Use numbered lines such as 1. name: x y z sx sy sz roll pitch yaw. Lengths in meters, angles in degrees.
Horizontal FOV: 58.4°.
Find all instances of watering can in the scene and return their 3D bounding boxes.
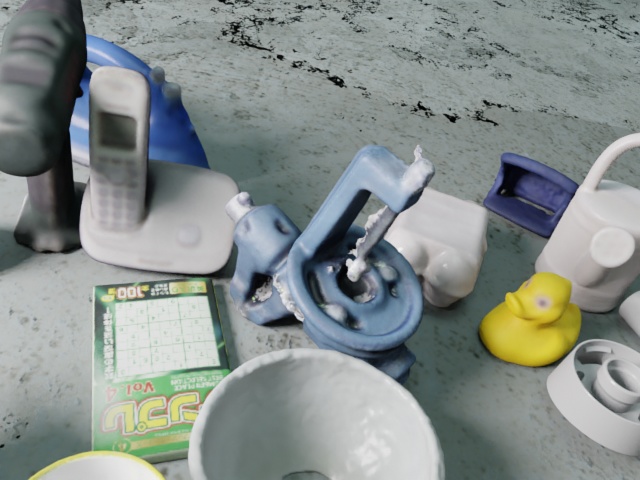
1. watering can: 0.315 -0.018 0.606 0.101 0.194 0.173 14 38 1

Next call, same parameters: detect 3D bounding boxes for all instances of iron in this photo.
1. iron: -0.233 -0.164 0.664 0.258 0.141 0.119 21 39 9

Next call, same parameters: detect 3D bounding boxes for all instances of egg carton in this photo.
1. egg carton: 0.126 0.003 0.623 0.107 0.069 0.150 20 39 8

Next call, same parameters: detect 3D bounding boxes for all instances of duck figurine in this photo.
1. duck figurine: 0.215 0.069 0.556 0.105 0.086 0.077 -3 41 -20

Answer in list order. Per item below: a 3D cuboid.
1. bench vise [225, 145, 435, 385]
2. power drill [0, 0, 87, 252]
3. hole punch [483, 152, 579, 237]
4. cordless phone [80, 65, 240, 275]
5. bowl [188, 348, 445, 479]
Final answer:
1. bench vise: 0.000 0.008 0.459 0.207 0.220 0.122 22 39 10
2. power drill: -0.251 -0.105 0.533 0.076 0.208 0.229 1 40 -15
3. hole punch: 0.281 -0.075 0.747 0.108 0.091 0.101 30 41 20
4. cordless phone: -0.144 -0.060 0.528 0.148 0.185 0.094 6 39 -9
5. bowl: -0.005 0.160 0.389 0.167 0.075 0.167 8 39 -6
